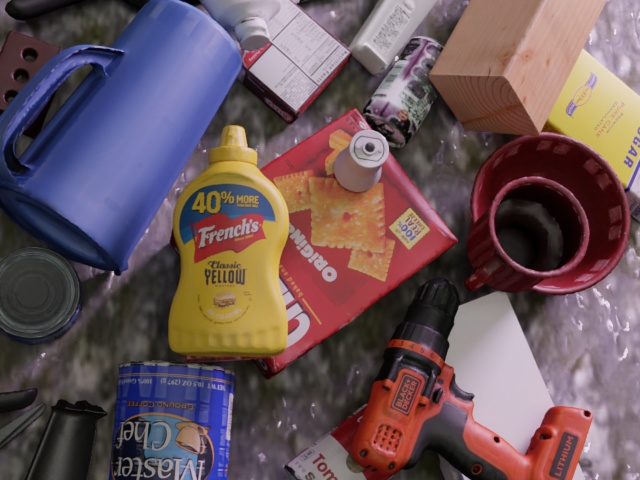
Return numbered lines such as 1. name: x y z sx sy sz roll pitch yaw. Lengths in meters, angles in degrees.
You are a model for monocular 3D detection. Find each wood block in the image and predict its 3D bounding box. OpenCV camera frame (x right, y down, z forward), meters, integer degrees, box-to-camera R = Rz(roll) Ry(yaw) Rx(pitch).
1. wood block: 0.204 -0.212 1.049 0.090 0.091 0.206 47 64 -42

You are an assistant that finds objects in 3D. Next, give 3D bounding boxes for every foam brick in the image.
1. foam brick: -0.276 -0.144 0.993 0.053 0.051 0.078 19 75 -5

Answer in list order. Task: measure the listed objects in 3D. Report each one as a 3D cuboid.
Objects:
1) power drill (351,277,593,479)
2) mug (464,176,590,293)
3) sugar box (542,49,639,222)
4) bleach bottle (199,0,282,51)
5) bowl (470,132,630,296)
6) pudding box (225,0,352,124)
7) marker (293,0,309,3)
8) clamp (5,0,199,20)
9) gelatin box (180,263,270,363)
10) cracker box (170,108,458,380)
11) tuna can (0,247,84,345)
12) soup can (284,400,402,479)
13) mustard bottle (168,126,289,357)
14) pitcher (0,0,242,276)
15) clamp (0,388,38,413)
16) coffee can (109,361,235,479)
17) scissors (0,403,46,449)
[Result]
1. power drill: 0.137 0.144 0.929 0.187 0.057 0.184 26 70 -1
2. mug: 0.173 0.007 0.956 0.117 0.082 0.093 -42 85 -20
3. sugar box: 0.294 -0.108 1.084 0.176 0.048 0.093 39 74 2
4. bleach bottle: -0.081 -0.297 1.032 0.102 0.068 0.251 -8 69 -17
5. bowl: 0.217 -0.021 1.045 0.162 0.055 0.162 2 77 -9
6. pudding box: -0.039 -0.184 1.050 0.113 0.039 0.090 42 73 0
7. marker: 0.019 -0.259 1.086 0.121 0.020 0.020 -15 80 -12
8. clamp: -0.197 -0.264 1.040 0.210 0.036 0.164 16 71 -8
9. gelatin box: -0.081 0.060 0.921 0.073 0.030 0.089 -3 83 -2
10. cracker box: -0.007 0.001 0.994 0.213 0.072 0.164 -35 84 -14
11. tuna can: -0.257 0.050 0.960 0.086 0.034 0.086 2 77 -9
12. soup can: 0.026 0.199 0.956 0.102 0.068 0.068 -35 85 -14
13. mustard bottle: -0.074 0.000 0.885 0.096 0.058 0.191 0 80 5
14. pitcher: -0.179 -0.103 0.956 0.145 0.149 0.242 31 71 -1
15. clamp: -0.347 0.129 0.924 0.171 0.039 0.120 -29 82 -15
16. coffee can: -0.128 0.180 0.915 0.102 0.103 0.140 5 76 -9
17. scissors: -0.317 0.224 0.919 0.201 0.016 0.096 -22 83 -14
